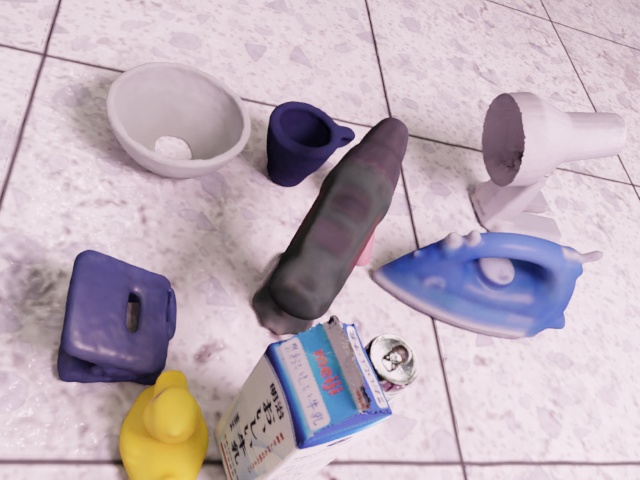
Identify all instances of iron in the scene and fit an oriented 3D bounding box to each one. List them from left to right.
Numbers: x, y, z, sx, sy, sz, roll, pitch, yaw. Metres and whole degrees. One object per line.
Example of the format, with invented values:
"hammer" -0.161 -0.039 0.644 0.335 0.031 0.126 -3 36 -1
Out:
"iron" 0.208 0.034 0.703 0.259 0.141 0.118 11 53 -18

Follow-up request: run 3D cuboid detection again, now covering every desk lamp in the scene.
"desk lamp" 0.299 -0.102 0.796 0.204 0.213 0.118 4 55 -22

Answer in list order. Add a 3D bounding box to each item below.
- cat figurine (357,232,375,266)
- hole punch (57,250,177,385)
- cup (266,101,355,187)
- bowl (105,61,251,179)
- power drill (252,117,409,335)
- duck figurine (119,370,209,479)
"cat figurine" 0.060 -0.051 0.711 0.067 0.117 0.128 19 51 -11
"hole punch" -0.183 0.071 0.528 0.101 0.091 0.108 7 54 -20
"cup" -0.020 -0.114 0.735 0.118 0.095 0.091 -4 58 -27
"bowl" -0.172 -0.131 0.690 0.168 0.074 0.167 13 52 -16
"power drill" 0.005 0.002 0.588 0.075 0.208 0.230 30 49 -2
"duck figurine" -0.129 0.163 0.491 0.078 0.086 0.104 5 55 -21
